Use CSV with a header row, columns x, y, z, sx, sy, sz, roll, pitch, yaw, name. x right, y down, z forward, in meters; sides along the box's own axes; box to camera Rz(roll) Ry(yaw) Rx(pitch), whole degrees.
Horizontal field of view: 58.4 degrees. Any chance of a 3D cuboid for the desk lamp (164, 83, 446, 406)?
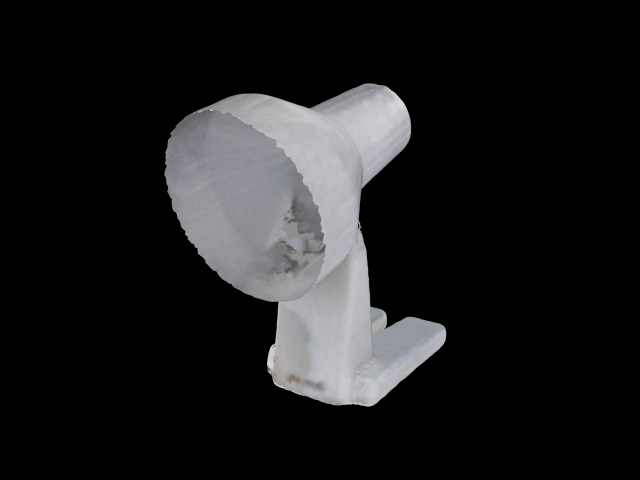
x,y,z,sx,sy,sz,roll,pitch,yaw,name
0.004,0.001,0.400,0.117,0.214,0.204,11,19,34,desk lamp
